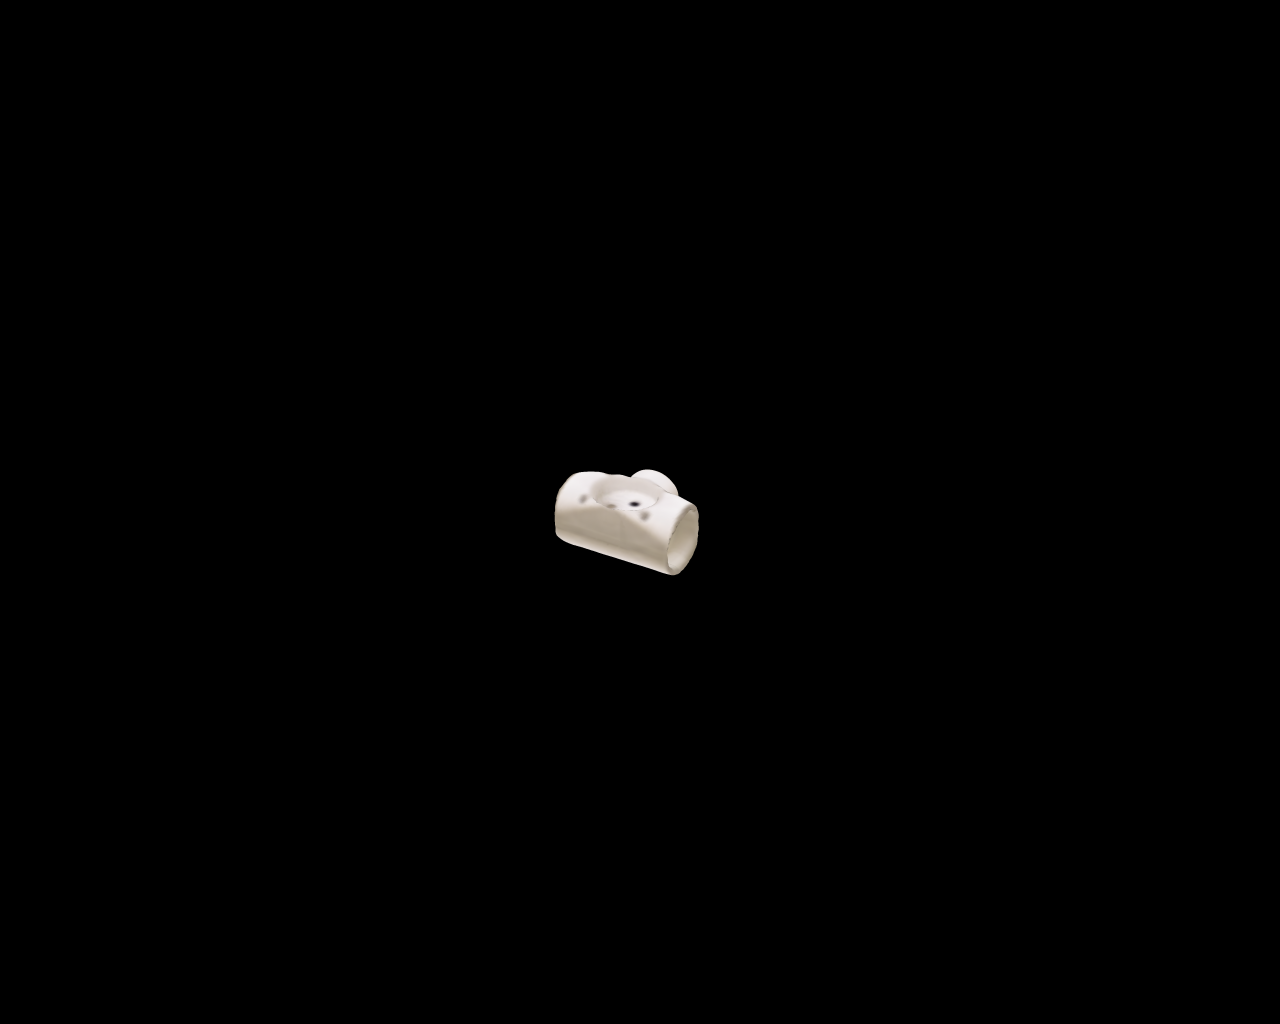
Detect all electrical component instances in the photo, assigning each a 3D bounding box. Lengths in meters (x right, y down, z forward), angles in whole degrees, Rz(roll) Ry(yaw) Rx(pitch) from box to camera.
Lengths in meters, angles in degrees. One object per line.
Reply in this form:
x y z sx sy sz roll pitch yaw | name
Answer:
0.001 -0.003 0.650 0.077 0.044 0.079 17 36 24 | electrical component
